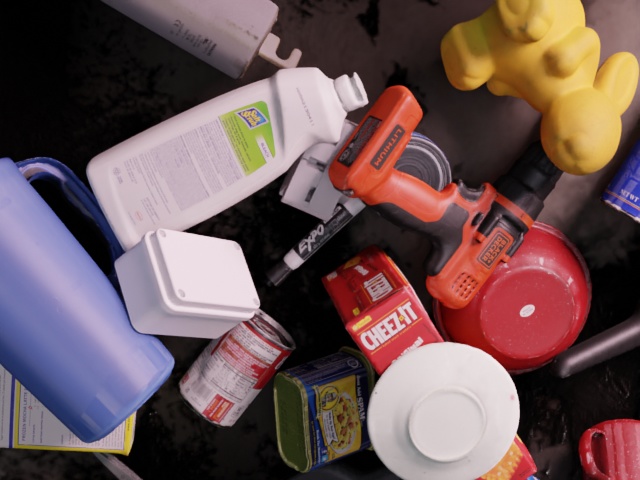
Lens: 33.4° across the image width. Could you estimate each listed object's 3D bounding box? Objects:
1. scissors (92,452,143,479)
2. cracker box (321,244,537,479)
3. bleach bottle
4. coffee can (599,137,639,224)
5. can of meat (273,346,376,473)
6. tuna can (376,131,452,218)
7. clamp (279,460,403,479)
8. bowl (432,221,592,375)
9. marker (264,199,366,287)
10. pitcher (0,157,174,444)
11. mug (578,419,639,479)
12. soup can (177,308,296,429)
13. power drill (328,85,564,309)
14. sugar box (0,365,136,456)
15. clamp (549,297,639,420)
[{"bbox_3d":[-0.141,0.260,1.069,0.096,0.016,0.201,-29,105,1],"label":"scissors"},{"bbox_3d":[0.096,0.119,0.980,0.072,0.164,0.213,-35,105,1],"label":"cracker box"},{"bbox_3d":[-0.074,-0.077,0.940,0.251,0.068,0.102,-22,104,13],"label":"bleach bottle"},{"bbox_3d":[0.340,-0.071,0.988,0.102,0.103,0.140,28,100,-11],"label":"coffee can"},{"bbox_3d":[0.005,0.163,1.019,0.083,0.058,0.102,-15,108,-34],"label":"can of meat"},{"bbox_3d":[0.079,-0.059,1.002,0.086,0.034,0.086,-1,104,-6],"label":"tuna can"},{"bbox_3d":[0.037,0.267,1.053,0.172,0.039,0.120,-4,90,16],"label":"clamp"},{"bbox_3d":[0.193,0.063,1.032,0.162,0.055,0.162,-1,103,-5],"label":"bowl"},{"bbox_3d":[-0.007,0.001,1.016,0.121,0.020,0.020,-43,104,6],"label":"marker"},{"bbox_3d":[-0.237,0.050,0.936,0.149,0.145,0.243,-41,95,11],"label":"pitcher"},{"bbox_3d":[0.293,0.226,1.050,0.117,0.081,0.093,32,134,-28],"label":"mug"},{"bbox_3d":[-0.080,0.119,1.013,0.068,0.068,0.102,37,98,-13],"label":"soup can"},{"bbox_3d":[0.116,-0.054,0.956,0.187,0.057,0.184,37,89,-21],"label":"power drill"},{"bbox_3d":[-0.264,0.151,1.016,0.176,0.048,0.093,6,101,-4],"label":"sugar box"},{"bbox_3d":[0.326,0.085,1.046,0.164,0.036,0.210,26,98,-30],"label":"clamp"}]
